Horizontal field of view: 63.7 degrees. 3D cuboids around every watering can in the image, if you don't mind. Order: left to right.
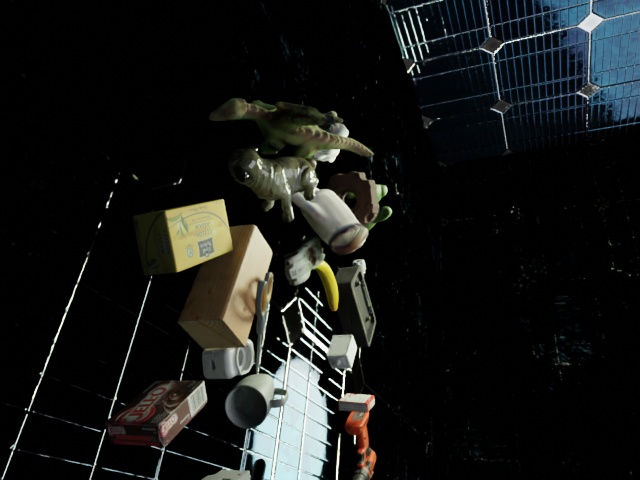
[{"bbox_3d":[0.004,-0.067,1.323,0.227,0.103,0.347,51,18,22],"label":"watering can"}]

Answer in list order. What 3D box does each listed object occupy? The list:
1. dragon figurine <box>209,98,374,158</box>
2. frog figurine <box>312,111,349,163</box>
[{"bbox_3d":[-0.030,-0.234,1.099,0.243,0.410,0.122,-162,-101,-72],"label":"dragon figurine"},{"bbox_3d":[0.023,-0.273,1.480,0.139,0.124,0.156,-43,141,-24],"label":"frog figurine"}]
